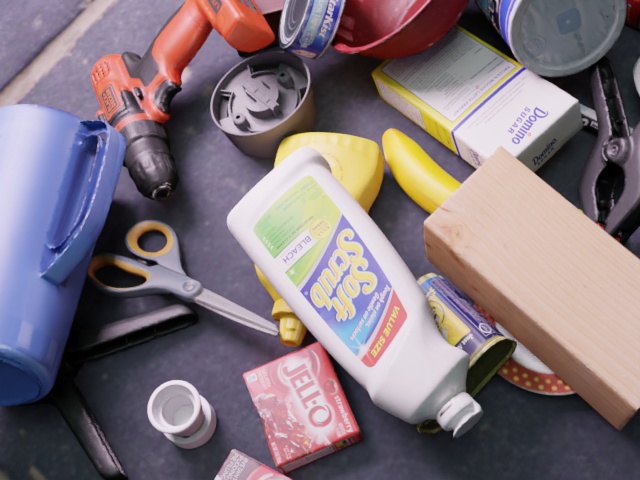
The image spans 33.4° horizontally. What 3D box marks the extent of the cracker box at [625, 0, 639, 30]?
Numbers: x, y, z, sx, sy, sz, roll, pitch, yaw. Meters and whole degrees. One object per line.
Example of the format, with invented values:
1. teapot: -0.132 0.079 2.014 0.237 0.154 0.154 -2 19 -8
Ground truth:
1. cracker box: 0.364 -0.209 0.891 0.214 0.164 0.072 31 77 24

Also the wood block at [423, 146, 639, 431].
1. wood block: 0.185 0.038 0.819 0.090 0.090 0.206 -44 71 -9

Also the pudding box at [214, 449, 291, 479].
1. pudding box: -0.055 0.235 0.837 0.090 0.039 0.113 23 72 21

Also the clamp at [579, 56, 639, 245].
1. clamp: 0.253 -0.080 0.897 0.120 0.039 0.171 35 108 62

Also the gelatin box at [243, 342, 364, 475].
1. gelatin box: -0.014 0.137 0.880 0.073 0.030 0.089 -23 62 0

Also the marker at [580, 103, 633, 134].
1. marker: 0.228 -0.116 0.956 0.121 0.020 0.020 33 75 24

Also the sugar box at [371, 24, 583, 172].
1. sugar box: 0.138 -0.125 0.952 0.093 0.048 0.176 -41 56 -8

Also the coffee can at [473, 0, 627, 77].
1. coffee can: 0.193 -0.221 0.940 0.103 0.103 0.140 -21 38 2

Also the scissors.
1. scissors: -0.112 0.029 0.944 0.202 0.016 0.096 9 52 20

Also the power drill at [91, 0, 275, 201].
1. power drill: -0.129 -0.150 0.986 0.188 0.057 0.184 -42 53 19

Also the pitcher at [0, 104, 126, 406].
1. pitcher: -0.249 0.009 0.906 0.145 0.149 0.242 8 55 -4

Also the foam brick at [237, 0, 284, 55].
1. foam brick: -0.053 -0.226 1.051 0.078 0.051 0.053 -13 62 5

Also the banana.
1. banana: 0.127 -0.037 0.933 0.198 0.037 0.069 28 45 19

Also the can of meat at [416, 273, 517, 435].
1. can of meat: 0.091 0.090 0.854 0.102 0.057 0.084 -50 61 11

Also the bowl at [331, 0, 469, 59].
1. bowl: 0.083 -0.218 0.953 0.162 0.055 0.162 -34 35 29

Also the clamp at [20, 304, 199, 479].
1. clamp: -0.225 0.118 0.929 0.210 0.036 0.164 7 61 14

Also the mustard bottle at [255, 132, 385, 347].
1. mustard bottle: -0.006 0.001 0.928 0.096 0.058 0.191 6 66 16

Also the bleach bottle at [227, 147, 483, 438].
1. bleach bottle: 0.037 0.045 0.826 0.102 0.068 0.251 -42 64 -1

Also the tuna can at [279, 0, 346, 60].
1. tuna can: -0.008 -0.210 0.973 0.033 0.086 0.086 13 63 -20
